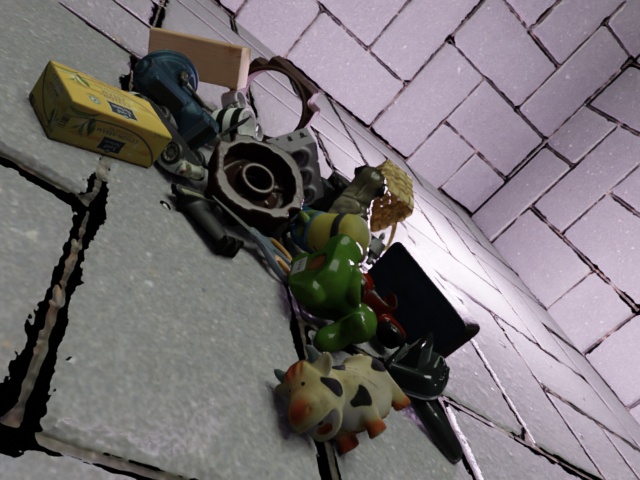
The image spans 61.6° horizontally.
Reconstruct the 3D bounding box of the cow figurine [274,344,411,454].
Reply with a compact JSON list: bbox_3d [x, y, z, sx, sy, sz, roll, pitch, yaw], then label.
[{"bbox_3d":[0.025,0.186,0.655,0.127,0.085,0.195,55,23,16],"label":"cow figurine"}]

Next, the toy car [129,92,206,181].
[{"bbox_3d":[-0.262,-0.171,0.896,0.202,0.056,0.073,51,13,19],"label":"toy car"}]

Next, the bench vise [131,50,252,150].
[{"bbox_3d":[-0.271,-0.290,1.046,0.223,0.129,0.241,29,27,-43],"label":"bench vise"}]

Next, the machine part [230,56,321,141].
[{"bbox_3d":[-0.116,-0.331,1.322,0.201,0.201,0.087,42,22,-4],"label":"machine part"}]

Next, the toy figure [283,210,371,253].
[{"bbox_3d":[0.009,-0.014,0.960,0.082,0.089,0.180,0,15,-43],"label":"toy figure"}]

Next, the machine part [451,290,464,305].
[{"bbox_3d":[0.266,0.132,1.292,0.243,0.079,0.079,33,21,-30],"label":"machine part"}]

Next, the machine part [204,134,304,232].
[{"bbox_3d":[-0.111,-0.096,0.913,0.179,0.056,0.179,18,52,-24],"label":"machine part"}]

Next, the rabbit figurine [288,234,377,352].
[{"bbox_3d":[0.040,0.100,0.838,0.170,0.121,0.159,52,17,-23],"label":"rabbit figurine"}]

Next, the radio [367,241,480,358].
[{"bbox_3d":[0.186,0.125,1.050,0.073,0.131,0.230,21,28,-51],"label":"radio"}]

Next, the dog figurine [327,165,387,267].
[{"bbox_3d":[0.084,-0.044,1.122,0.172,0.190,0.121,52,20,21],"label":"dog figurine"}]

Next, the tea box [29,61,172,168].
[{"bbox_3d":[-0.313,-0.176,0.777,0.098,0.068,0.169,52,19,26],"label":"tea box"}]

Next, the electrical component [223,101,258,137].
[{"bbox_3d":[-0.187,-0.256,1.191,0.102,0.078,0.045,43,-7,-15],"label":"electrical component"}]

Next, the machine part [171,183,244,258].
[{"bbox_3d":[-0.169,-0.032,0.809,0.139,0.039,0.084,49,10,21],"label":"machine part"}]

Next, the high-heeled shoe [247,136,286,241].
[{"bbox_3d":[-0.115,-0.088,1.051,0.145,0.086,0.249,101,-22,-66],"label":"high-heeled shoe"}]

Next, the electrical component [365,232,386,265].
[{"bbox_3d":[0.120,0.011,1.261,0.063,0.021,0.094,39,62,-13],"label":"electrical component"}]

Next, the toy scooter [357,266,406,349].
[{"bbox_3d":[0.090,0.107,0.975,0.184,0.075,0.135,46,22,1],"label":"toy scooter"}]

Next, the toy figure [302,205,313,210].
[{"bbox_3d":[-0.004,-0.003,1.058,0.064,0.058,0.155,-1,48,-52],"label":"toy figure"}]

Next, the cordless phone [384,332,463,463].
[{"bbox_3d":[0.186,0.256,0.877,0.184,0.089,0.146,58,19,8],"label":"cordless phone"}]

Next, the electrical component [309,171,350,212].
[{"bbox_3d":[0.031,-0.089,1.232,0.134,0.115,0.058,23,23,-47],"label":"electrical component"}]
